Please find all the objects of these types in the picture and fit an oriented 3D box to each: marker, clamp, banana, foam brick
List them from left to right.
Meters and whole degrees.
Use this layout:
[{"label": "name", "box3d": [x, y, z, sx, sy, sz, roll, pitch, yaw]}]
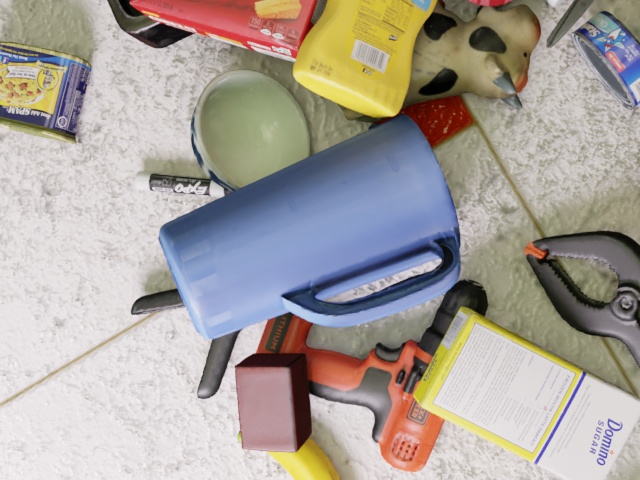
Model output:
[{"label": "marker", "box3d": [-0.122, -0.053, 1.045, 0.121, 0.020, 0.020, 6, 89, 14]}, {"label": "clamp", "box3d": [-0.099, 0.054, 1.026, 0.120, 0.039, 0.171, 40, 92, 7]}, {"label": "foam brick", "box3d": [-0.040, 0.143, 0.944, 0.051, 0.053, 0.078, -3, 96, 16]}, {"label": "banana", "box3d": [-0.002, 0.251, 0.997, 0.070, 0.037, 0.198, -36, 78, 29]}, {"label": "clamp", "box3d": [0.270, 0.063, 0.921, 0.210, 0.036, 0.165, 23, 106, 25]}]

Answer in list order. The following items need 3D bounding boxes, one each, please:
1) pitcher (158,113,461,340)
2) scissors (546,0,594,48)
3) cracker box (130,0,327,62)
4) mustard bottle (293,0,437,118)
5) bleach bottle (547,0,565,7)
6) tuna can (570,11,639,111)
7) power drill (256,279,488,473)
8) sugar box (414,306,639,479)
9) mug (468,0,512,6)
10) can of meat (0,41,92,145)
[{"label": "pitcher", "box3d": [-0.006, 0.001, 0.916, 0.242, 0.149, 0.145, -23, 100, -6]}, {"label": "scissors", "box3d": [0.246, -0.257, 0.936, 0.201, 0.016, 0.096, -37, 70, -7]}, {"label": "cracker box", "box3d": [-0.053, -0.279, 0.937, 0.164, 0.072, 0.214, 19, 92, 12]}, {"label": "mustard bottle", "box3d": [0.051, -0.207, 0.900, 0.096, 0.058, 0.191, 22, 84, -21]}, {"label": "bleach bottle", "box3d": [0.135, -0.308, 0.969, 0.103, 0.068, 0.251, -41, 82, 10]}, {"label": "tuna can", "box3d": [0.256, -0.155, 0.920, 0.034, 0.086, 0.086, -38, 80, 8]}, {"label": "power drill", "box3d": [0.044, 0.097, 0.978, 0.188, 0.057, 0.184, 22, 94, 14]}, {"label": "sugar box", "box3d": [0.180, 0.138, 0.921, 0.176, 0.048, 0.093, 28, 93, -10]}, {"label": "mug", "box3d": [0.155, -0.247, 0.890, 0.117, 0.081, 0.093, -6, 83, 8]}, {"label": "can of meat", "box3d": [-0.286, -0.149, 1.072, 0.102, 0.057, 0.084, 13, 89, 14]}]
